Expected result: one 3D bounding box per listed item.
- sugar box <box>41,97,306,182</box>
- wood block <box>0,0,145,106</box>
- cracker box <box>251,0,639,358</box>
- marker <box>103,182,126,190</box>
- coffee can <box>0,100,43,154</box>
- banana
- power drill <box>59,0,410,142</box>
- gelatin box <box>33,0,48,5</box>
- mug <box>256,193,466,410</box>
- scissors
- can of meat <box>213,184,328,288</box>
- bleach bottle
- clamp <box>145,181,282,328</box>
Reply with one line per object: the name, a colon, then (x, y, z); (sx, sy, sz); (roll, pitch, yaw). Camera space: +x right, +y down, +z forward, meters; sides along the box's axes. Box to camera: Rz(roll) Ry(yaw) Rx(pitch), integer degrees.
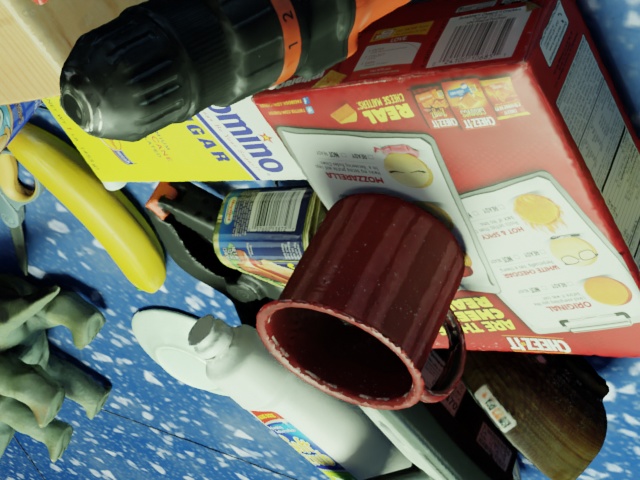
sugar box: (-0.085, -0.080, 0.657); (0.177, 0.048, 0.093); (3, 140, 36)
wood block: (-0.195, -0.179, 0.564); (0.091, 0.090, 0.206); (-2, 136, 37)
cracker box: (0.089, -0.028, 0.574); (0.164, 0.072, 0.213); (-1, 138, 40)
marker: (-0.166, -0.082, 0.738); (0.020, 0.020, 0.121); (8, 142, 29)
coffee can: (-0.259, -0.079, 0.701); (0.103, 0.140, 0.103); (20, 146, 14)
banana: (-0.169, -0.017, 0.814); (0.070, 0.037, 0.197); (1, 138, 35)
power drill: (-0.068, -0.115, 0.437); (0.188, 0.184, 0.057); (31, 138, 31)
gelatin box: (-0.125, -0.171, 0.520); (0.030, 0.089, 0.073); (31, 154, 35)
mug: (0.034, 0.037, 0.562); (0.117, 0.081, 0.093); (40, 148, -17)
scissors: (-0.271, -0.035, 0.887); (0.096, 0.016, 0.202); (34, 147, -5)
can of meat: (-0.005, 0.001, 0.676); (0.084, 0.057, 0.102); (0, 162, 41)
bleach bottle: (-0.009, 0.136, 0.841); (0.250, 0.068, 0.103); (41, 160, -29)
clamp: (-0.039, 0.027, 0.778); (0.165, 0.036, 0.209); (-6, 137, 40)
